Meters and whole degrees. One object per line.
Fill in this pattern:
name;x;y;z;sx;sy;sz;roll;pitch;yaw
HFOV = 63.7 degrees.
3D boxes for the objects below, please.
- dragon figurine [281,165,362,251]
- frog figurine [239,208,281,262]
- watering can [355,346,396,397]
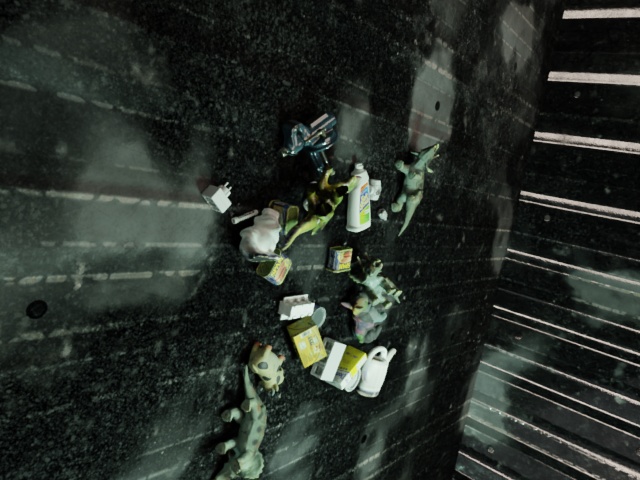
dragon figurine;0.005;-0.084;1.675;0.123;0.238;0.416;33;-111;17
frog figurine;-0.181;-0.017;1.558;0.121;0.137;0.161;-19;-110;47
watering can;0.256;0.584;2.310;0.104;0.345;0.225;17;-91;29
